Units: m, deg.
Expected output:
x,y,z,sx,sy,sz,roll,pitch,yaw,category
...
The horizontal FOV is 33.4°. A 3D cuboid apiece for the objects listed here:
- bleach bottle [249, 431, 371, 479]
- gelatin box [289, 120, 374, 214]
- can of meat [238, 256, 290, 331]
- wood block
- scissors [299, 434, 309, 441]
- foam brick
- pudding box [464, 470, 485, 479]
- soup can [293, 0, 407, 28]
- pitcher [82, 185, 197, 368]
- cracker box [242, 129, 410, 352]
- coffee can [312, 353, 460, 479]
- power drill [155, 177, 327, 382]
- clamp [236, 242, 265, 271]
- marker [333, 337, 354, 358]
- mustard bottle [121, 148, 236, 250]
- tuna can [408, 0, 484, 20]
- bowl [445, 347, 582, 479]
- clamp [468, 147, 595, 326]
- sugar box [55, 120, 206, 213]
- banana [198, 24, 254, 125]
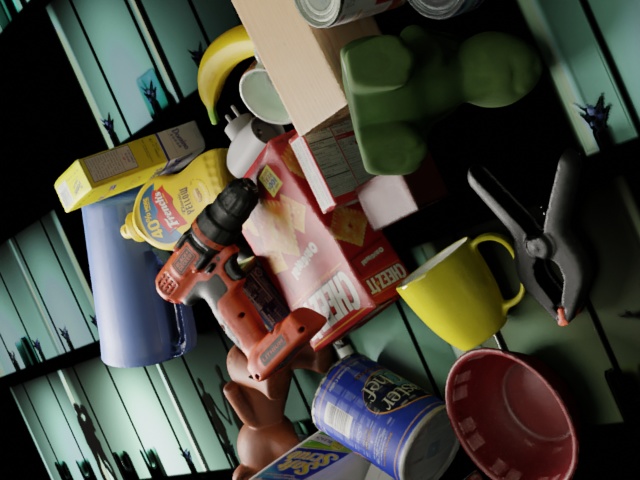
x,y,z,sx,sy,sz,roll,pitch,yaw,category
-0.021,0.287,1.232,0.103,0.250,0.068,13,120,45,bleach bottle
0.018,-0.080,1.127,0.030,0.073,0.089,-36,78,52,gelatin box
-0.084,0.072,1.288,0.084,0.057,0.102,50,159,-8,can of meat
-0.012,-0.222,1.074,0.091,0.090,0.206,-30,86,52,wood block
0.028,0.310,1.376,0.202,0.016,0.096,17,120,45,scissors
0.084,-0.050,1.089,0.078,0.052,0.051,-28,87,51,foam brick
0.170,0.324,1.205,0.090,0.039,0.114,53,138,17,pudding box
0.031,-0.242,1.003,0.069,0.102,0.068,26,127,39,soup can
-0.248,0.047,1.472,0.145,0.149,0.243,-91,-6,-73,pitcher
-0.008,0.001,1.196,0.214,0.072,0.164,58,148,9,cracker box
0.075,0.202,1.195,0.140,0.102,0.103,27,128,39,coffee can
-0.081,0.048,1.183,0.188,0.057,0.185,48,122,14,power drill
-0.135,0.024,1.394,0.210,0.036,0.165,44,137,19,clamp
0.019,0.112,1.278,0.020,0.020,0.121,-36,81,52,marker
-0.177,-0.040,1.341,0.192,0.058,0.096,-21,86,31,mustard bottle
0.112,-0.244,0.964,0.086,0.033,0.086,27,129,39,tuna can
0.204,0.172,1.067,0.162,0.055,0.162,26,128,38,bowl
0.212,-0.006,0.975,0.120,0.039,0.171,-18,102,56,clamp
-0.235,-0.092,1.333,0.094,0.175,0.048,-29,84,53,sugar box
-0.095,-0.207,1.226,0.069,0.037,0.198,46,143,-6,banana
